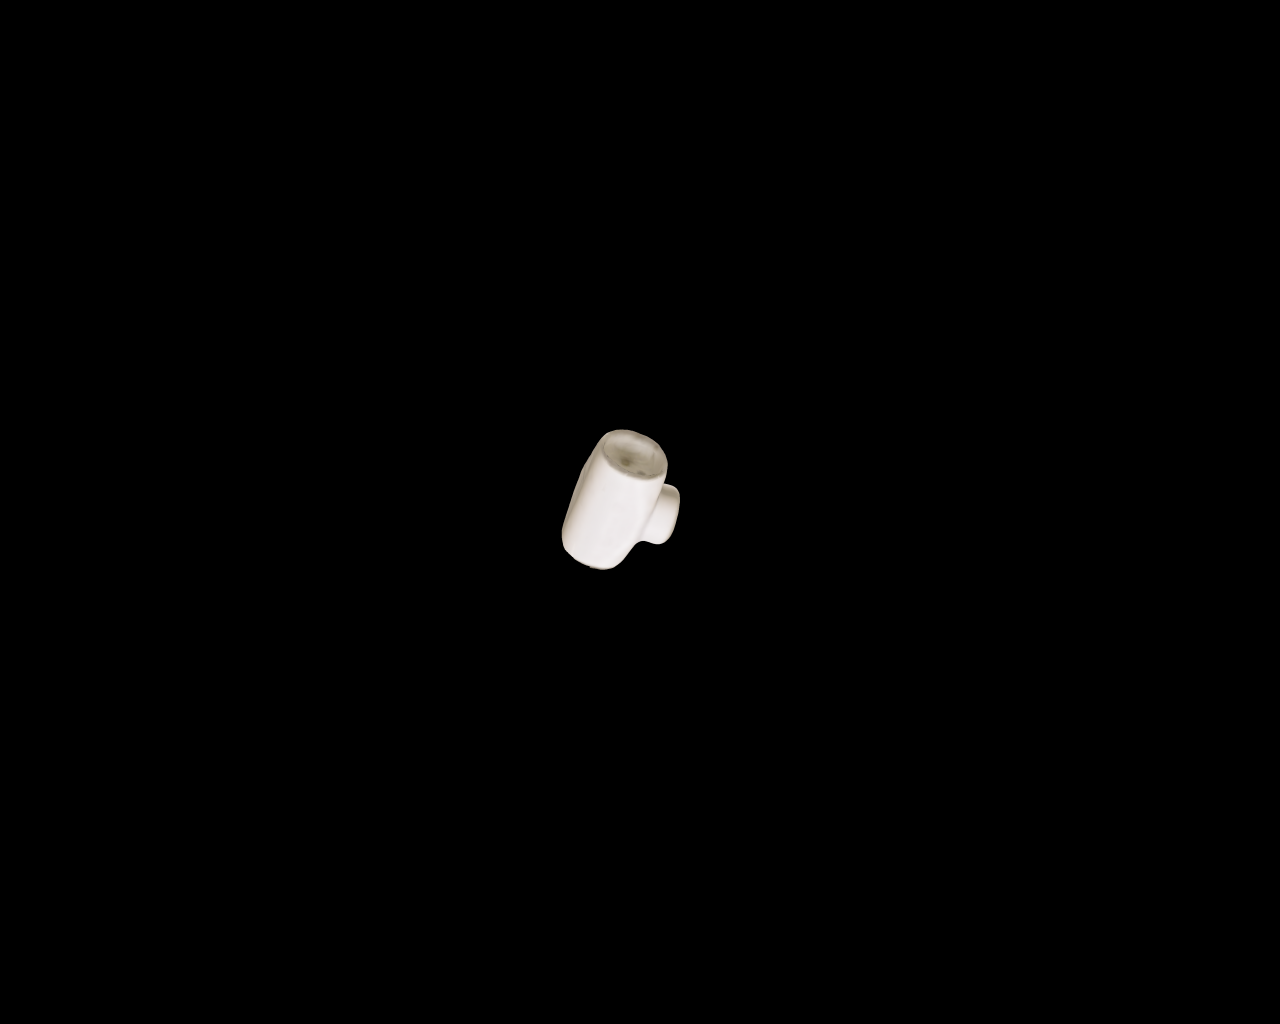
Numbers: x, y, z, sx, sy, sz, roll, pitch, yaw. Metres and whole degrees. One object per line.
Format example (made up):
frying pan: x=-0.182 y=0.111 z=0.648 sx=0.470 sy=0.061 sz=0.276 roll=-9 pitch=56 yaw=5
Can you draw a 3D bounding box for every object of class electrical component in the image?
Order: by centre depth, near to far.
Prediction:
electrical component: x=0.001 y=-0.003 z=0.650 sx=0.079 sy=0.077 sz=0.044 roll=16 pitch=40 yaw=-13
